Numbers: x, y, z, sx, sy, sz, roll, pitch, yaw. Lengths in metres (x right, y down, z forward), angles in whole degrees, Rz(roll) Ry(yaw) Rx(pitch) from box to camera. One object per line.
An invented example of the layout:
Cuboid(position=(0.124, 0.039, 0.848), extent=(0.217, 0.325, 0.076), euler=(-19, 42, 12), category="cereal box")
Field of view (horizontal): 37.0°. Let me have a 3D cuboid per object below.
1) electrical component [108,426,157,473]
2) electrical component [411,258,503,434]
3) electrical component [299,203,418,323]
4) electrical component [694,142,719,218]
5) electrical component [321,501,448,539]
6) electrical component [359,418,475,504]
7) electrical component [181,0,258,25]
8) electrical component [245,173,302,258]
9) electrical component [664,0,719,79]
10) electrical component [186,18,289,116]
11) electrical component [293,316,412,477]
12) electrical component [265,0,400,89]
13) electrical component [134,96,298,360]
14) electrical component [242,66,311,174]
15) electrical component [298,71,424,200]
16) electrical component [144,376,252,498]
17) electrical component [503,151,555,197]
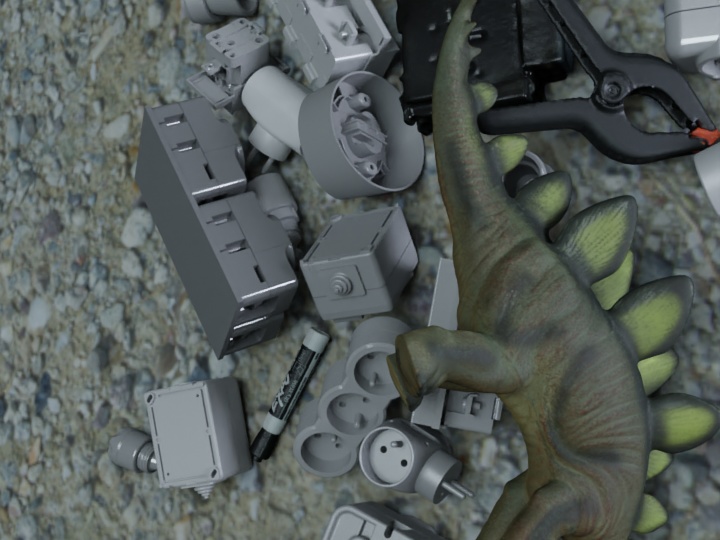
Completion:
Cuboid(position=(-0.187, 0.160, 0.932), extent=(0.061, 0.035, 0.035), euler=(19, 91, 24), category="electrical component")
Cuboid(position=(0.080, 0.058, 0.800), extent=(0.063, 0.079, 0.121), euler=(10, 87, 5), category="electrical component")
Cuboid(position=(0.000, 0.000, 0.828), extent=(0.062, 0.096, 0.061), euler=(-9, 116, 24), category="electrical component")
Cuboid(position=(0.261, -0.066, 0.737), extent=(0.047, 0.055, 0.055), euler=(-23, 73, 25), category="electrical component")
Cuboid(position=(0.025, 0.215, 0.807), extent=(0.095, 0.059, 0.053), euler=(23, 93, 27), category="electrical component")
Cuboid(position=(0.049, 0.147, 0.796), extent=(0.079, 0.077, 0.043), euler=(30, 96, 26), category="electrical component")
Cuboid(position=(-0.125, -0.243, 0.954), extent=(0.055, 0.045, 0.045), euler=(-4, 81, 26), category="electrical component")
Cuboid(position=(-0.071, -0.045, 0.902), extent=(0.040, 0.040, 0.078), euler=(-34, 70, 18), category="electrical component")
Cuboid(position=(0.264, -0.171, 0.751), extent=(0.095, 0.054, 0.059), euler=(-3, 81, 25), category="electrical component")
Cuboid(position=(-0.104, -0.175, 0.917), extent=(0.081, 0.063, 0.042), euler=(-34, 64, -28), category="electrical component")
Cuboid(position=(-0.002, 0.090, 0.837), extent=(0.052, 0.073, 0.138), euler=(28, 118, -9), category="electrical component")
Cuboid(position=(-0.027, -0.209, 0.885), extent=(0.121, 0.063, 0.078), euler=(63, 150, 19), category="electrical component")
Cuboid(position=(-0.118, -0.037, 0.881), extent=(0.186, 0.060, 0.105), euler=(62, 153, 20), category="electrical component")
Cuboid(position=(-0.069, -0.119, 0.910), extent=(0.077, 0.043, 0.079), euler=(42, 109, 25), category="electrical component")
Cuboid(position=(-0.001, -0.104, 0.848), extent=(0.064, 0.099, 0.099), euler=(-15, 76, 30), category="electrical component")
Cuboid(position=(-0.131, 0.140, 0.897), extent=(0.062, 0.061, 0.096), euler=(-13, 84, 24), category="electrical component")
Cuboid(position=(0.124, -0.062, 0.801), extent=(0.045, 0.055, 0.045), euler=(-4, 81, 25), category="electrical component")
